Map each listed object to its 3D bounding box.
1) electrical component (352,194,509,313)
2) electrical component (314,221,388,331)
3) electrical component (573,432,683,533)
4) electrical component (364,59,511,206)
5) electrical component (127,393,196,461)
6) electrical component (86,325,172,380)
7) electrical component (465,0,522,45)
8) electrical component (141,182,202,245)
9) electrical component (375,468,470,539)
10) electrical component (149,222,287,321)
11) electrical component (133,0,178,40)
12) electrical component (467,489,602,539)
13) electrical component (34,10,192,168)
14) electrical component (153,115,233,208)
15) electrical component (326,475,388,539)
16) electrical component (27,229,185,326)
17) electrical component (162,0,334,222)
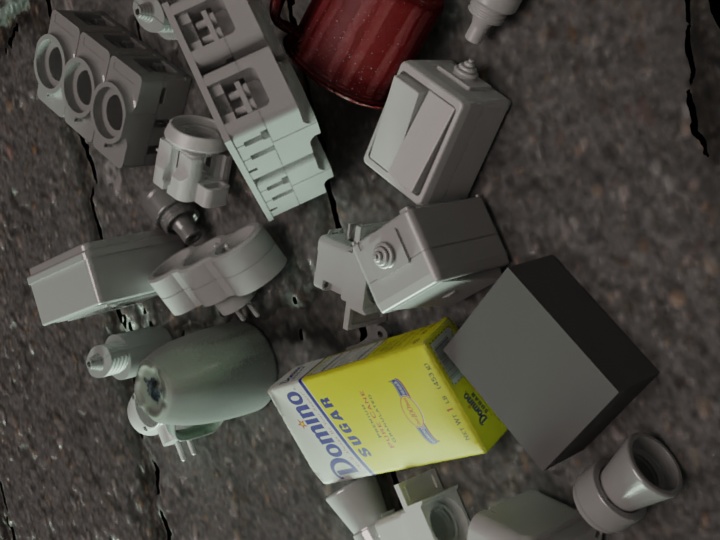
[{"bbox_3d":[0.046,-0.007,0.728,0.062,0.096,0.061,-32,76,43],"label":"electrical component"},{"bbox_3d":[0.000,0.000,0.812,0.064,0.042,0.081,24,114,42],"label":"electrical component"},{"bbox_3d":[0.167,0.135,0.676,0.045,0.045,0.055,57,131,20],"label":"electrical component"},{"bbox_3d":[0.051,-0.099,0.729,0.062,0.061,0.096,42,124,30],"label":"electrical component"},{"bbox_3d":[-0.173,0.138,1.001,0.077,0.044,0.079,-34,74,42],"label":"electrical component"},{"bbox_3d":[-0.220,0.080,1.008,0.043,0.081,0.043,10,105,42],"label":"electrical component"},{"bbox_3d":[0.087,-0.176,0.700,0.035,0.035,0.061,47,129,27],"label":"electrical component"},{"bbox_3d":[-0.164,-0.051,0.957,0.062,0.043,0.043,53,129,21],"label":"electrical component"},{"bbox_3d":[0.048,0.195,0.803,0.064,0.042,0.081,-33,75,43],"label":"electrical component"},{"bbox_3d":[-0.113,0.014,0.916,0.138,0.052,0.073,-17,116,42],"label":"electrical component"},{"bbox_3d":[-0.150,-0.211,0.886,0.043,0.081,0.043,10,105,42],"label":"electrical component"},{"bbox_3d":[0.113,0.214,0.720,0.057,0.078,0.113,19,111,43],"label":"electrical component"},{"bbox_3d":[-0.232,-0.167,0.986,0.150,0.062,0.089,38,122,32],"label":"electrical component"},{"bbox_3d":[-0.141,-0.096,0.916,0.078,0.058,0.057,35,123,34],"label":"electrical component"},{"bbox_3d":[0.008,0.197,0.843,0.044,0.044,0.065,-39,76,41],"label":"electrical component"},{"bbox_3d":[-0.227,0.006,0.983,0.109,0.109,0.056,-18,88,44],"label":"electrical component"},{"bbox_3d":[-0.073,-0.117,0.774,0.060,0.186,0.105,-25,77,-2],"label":"electrical component"}]
